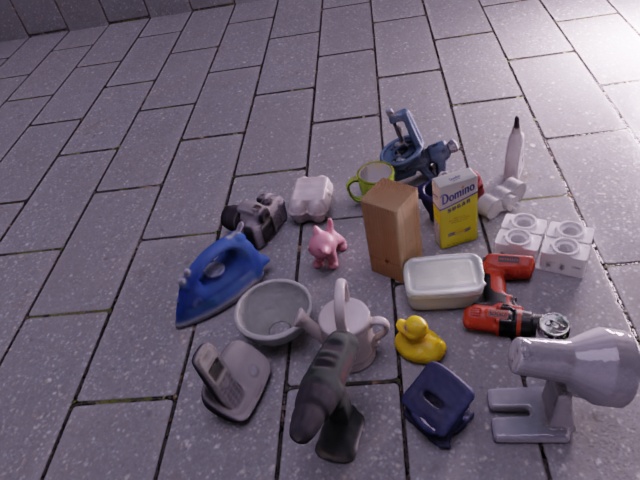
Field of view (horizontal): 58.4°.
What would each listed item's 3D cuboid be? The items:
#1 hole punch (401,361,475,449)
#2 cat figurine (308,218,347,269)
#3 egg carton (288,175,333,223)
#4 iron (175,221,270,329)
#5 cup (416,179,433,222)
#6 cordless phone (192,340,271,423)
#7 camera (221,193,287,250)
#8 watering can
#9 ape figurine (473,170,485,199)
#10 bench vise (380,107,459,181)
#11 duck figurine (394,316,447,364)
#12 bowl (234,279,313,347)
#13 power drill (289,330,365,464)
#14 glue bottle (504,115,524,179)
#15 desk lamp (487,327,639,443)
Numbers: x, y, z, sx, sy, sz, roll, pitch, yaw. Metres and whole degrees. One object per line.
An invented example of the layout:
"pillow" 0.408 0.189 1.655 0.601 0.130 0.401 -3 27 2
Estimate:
"hole punch" 0.202 0.281 0.982 0.101 0.091 0.108 -34 45 -23
"cat figurine" 0.012 0.005 1.321 0.067 0.118 0.128 4 44 19
"egg carton" -0.022 -0.108 1.493 0.107 0.069 0.150 -3 42 11
"iron" -0.241 0.074 1.287 0.118 0.142 0.259 26 54 36
"cup" 0.274 -0.089 1.378 0.117 0.095 0.092 7 45 22
"cordless phone" -0.168 0.233 1.057 0.094 0.185 0.148 5 44 19
"camera" -0.176 -0.065 1.459 0.136 0.101 0.143 14 48 27
"watering can" 0.040 0.157 1.083 0.173 0.194 0.100 -17 41 -4
"ape figurine" 0.373 -0.128 1.400 0.078 0.092 0.075 -36 46 -25
"bench vise" 0.243 -0.256 1.479 0.207 0.220 0.121 -18 41 -6
"duck figurine" 0.190 0.184 1.099 0.104 0.086 0.078 17 49 30
"bowl" -0.092 0.164 1.200 0.167 0.075 0.167 -7 41 6
"power drill" 0.018 0.275 0.945 0.075 0.209 0.230 4 44 18
"glue bottle" 0.488 -0.234 1.428 0.037 0.173 0.078 13 47 27
"desk lamp" 0.375 0.228 0.905 0.203 0.214 0.118 -5 42 9
